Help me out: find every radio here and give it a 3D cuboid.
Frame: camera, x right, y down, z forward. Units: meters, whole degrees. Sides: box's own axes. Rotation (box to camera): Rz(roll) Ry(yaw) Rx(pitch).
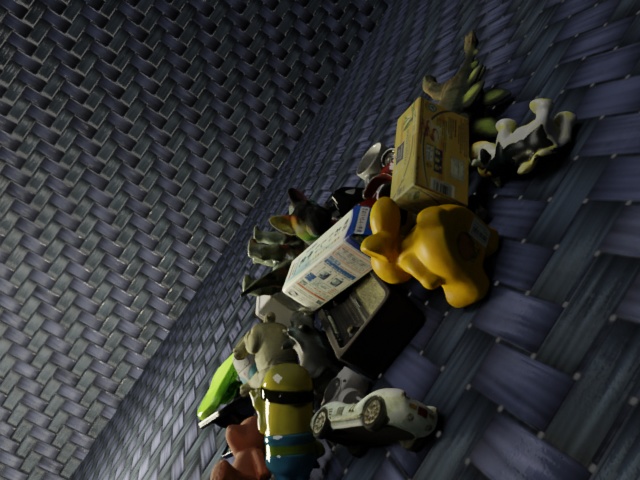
[{"bbox_3d":[0.070,0.115,0.866,0.131,0.073,0.230,-53,14,5],"label":"radio"}]

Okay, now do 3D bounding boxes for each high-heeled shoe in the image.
[{"bbox_3d":[0.076,-0.091,1.147,0.086,0.145,0.249,-50,18,17],"label":"high-heeled shoe"}]

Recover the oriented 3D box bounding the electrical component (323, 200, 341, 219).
[{"bbox_3d":[0.058,-0.077,1.306,0.119,0.075,0.048,-39,23,58],"label":"electrical component"}]

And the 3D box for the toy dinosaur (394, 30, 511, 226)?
[{"bbox_3d":[0.229,-0.188,0.972,0.199,0.105,0.471,-10,58,64],"label":"toy dinosaur"}]

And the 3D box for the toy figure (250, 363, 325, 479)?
[{"bbox_3d":[-0.041,0.269,0.770,0.089,0.082,0.180,-24,63,39],"label":"toy figure"}]

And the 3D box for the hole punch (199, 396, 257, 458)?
[{"bbox_3d":[-0.158,0.359,1.066,0.116,0.092,0.142,-27,-15,-48],"label":"hole punch"}]

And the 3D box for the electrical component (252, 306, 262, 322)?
[{"bbox_3d":[-0.113,0.159,1.369,0.115,0.058,0.134,-62,16,-17],"label":"electrical component"}]

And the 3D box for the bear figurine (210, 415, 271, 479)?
[{"bbox_3d":[-0.133,0.358,0.886,0.120,0.132,0.196,-44,25,24],"label":"bear figurine"}]

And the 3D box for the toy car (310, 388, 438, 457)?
[{"bbox_3d":[0.060,0.226,0.666,0.202,0.073,0.056,-35,28,52],"label":"toy car"}]

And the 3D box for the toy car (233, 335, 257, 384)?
[{"bbox_3d":[-0.132,0.247,1.157,0.109,0.103,0.162,-43,22,37],"label":"toy car"}]

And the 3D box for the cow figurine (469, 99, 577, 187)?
[{"bbox_3d":[0.274,-0.121,0.764,0.167,0.068,0.098,-30,35,60],"label":"cow figurine"}]

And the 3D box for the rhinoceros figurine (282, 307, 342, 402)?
[{"bbox_3d":[-0.012,0.189,0.898,0.073,0.112,0.190,-54,23,15],"label":"rhinoceros figurine"}]

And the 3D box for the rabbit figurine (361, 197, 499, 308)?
[{"bbox_3d":[0.127,0.020,0.727,0.173,0.162,0.122,-21,47,56],"label":"rabbit figurine"}]

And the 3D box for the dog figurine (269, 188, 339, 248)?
[{"bbox_3d":[-0.002,-0.003,1.065,0.108,0.219,0.191,-57,15,-18],"label":"dog figurine"}]

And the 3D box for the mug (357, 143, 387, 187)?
[{"bbox_3d":[0.139,-0.132,1.113,0.081,0.107,0.109,-40,26,48],"label":"mug"}]

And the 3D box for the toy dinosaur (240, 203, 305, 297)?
[{"bbox_3d":[-0.063,0.047,1.184,0.405,0.192,0.131,-90,4,-64],"label":"toy dinosaur"}]

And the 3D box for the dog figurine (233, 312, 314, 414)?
[{"bbox_3d":[-0.065,0.217,0.940,0.191,0.121,0.172,-13,87,65],"label":"dog figurine"}]

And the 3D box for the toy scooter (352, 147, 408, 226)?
[{"bbox_3d":[0.124,-0.060,0.901,0.135,0.075,0.183,40,110,49],"label":"toy scooter"}]

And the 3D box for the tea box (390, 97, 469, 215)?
[{"bbox_3d":[0.168,-0.121,0.815,0.068,0.098,0.169,-45,29,54],"label":"tea box"}]

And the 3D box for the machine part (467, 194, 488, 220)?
[{"bbox_3d":[0.194,-0.005,0.815,0.139,0.039,0.084,-49,22,19],"label":"machine part"}]
